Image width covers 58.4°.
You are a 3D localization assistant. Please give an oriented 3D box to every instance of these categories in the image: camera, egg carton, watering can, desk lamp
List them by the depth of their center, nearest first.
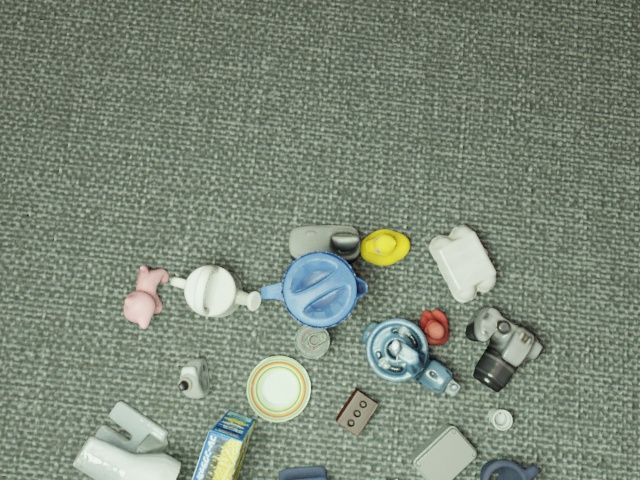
[{"bbox_3d":[-0.352,0.411,1.060,0.203,0.213,0.118,32,83,4],"label":"desk lamp"},{"bbox_3d":[-0.203,0.099,1.114,0.173,0.194,0.101,-8,82,-2],"label":"watering can"},{"bbox_3d":[0.357,0.226,1.153,0.143,0.101,0.137,34,83,4],"label":"camera"},{"bbox_3d":[0.298,0.048,1.192,0.107,0.069,0.150,-27,83,-4],"label":"egg carton"}]

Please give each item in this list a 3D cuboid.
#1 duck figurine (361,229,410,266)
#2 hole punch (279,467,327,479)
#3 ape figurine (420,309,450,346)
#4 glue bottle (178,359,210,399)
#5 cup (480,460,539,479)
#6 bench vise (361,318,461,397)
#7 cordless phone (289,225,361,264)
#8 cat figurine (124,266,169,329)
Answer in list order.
[{"bbox_3d":[0.137,0.012,1.186,0.104,0.086,0.077,-6,82,-1],"label":"duck figurine"},{"bbox_3d":[-0.030,0.503,1.115,0.108,0.091,0.101,-5,82,-1],"label":"hole punch"},{"bbox_3d":[0.231,0.182,1.162,0.078,0.092,0.076,-35,84,-5],"label":"ape figurine"},{"bbox_3d":[-0.247,0.272,1.101,0.037,0.173,0.078,-6,82,-1],"label":"glue bottle"},{"bbox_3d":[0.363,0.464,1.124,0.118,0.095,0.091,-24,83,-4],"label":"cup"},{"bbox_3d":[0.184,0.220,1.091,0.207,0.219,0.121,16,82,2],"label":"bench vise"},{"bbox_3d":[0.010,0.004,1.135,0.147,0.185,0.094,-4,82,-1],"label":"cordless phone"},{"bbox_3d":[-0.356,0.112,1.149,0.067,0.118,0.128,6,82,0],"label":"cat figurine"}]
